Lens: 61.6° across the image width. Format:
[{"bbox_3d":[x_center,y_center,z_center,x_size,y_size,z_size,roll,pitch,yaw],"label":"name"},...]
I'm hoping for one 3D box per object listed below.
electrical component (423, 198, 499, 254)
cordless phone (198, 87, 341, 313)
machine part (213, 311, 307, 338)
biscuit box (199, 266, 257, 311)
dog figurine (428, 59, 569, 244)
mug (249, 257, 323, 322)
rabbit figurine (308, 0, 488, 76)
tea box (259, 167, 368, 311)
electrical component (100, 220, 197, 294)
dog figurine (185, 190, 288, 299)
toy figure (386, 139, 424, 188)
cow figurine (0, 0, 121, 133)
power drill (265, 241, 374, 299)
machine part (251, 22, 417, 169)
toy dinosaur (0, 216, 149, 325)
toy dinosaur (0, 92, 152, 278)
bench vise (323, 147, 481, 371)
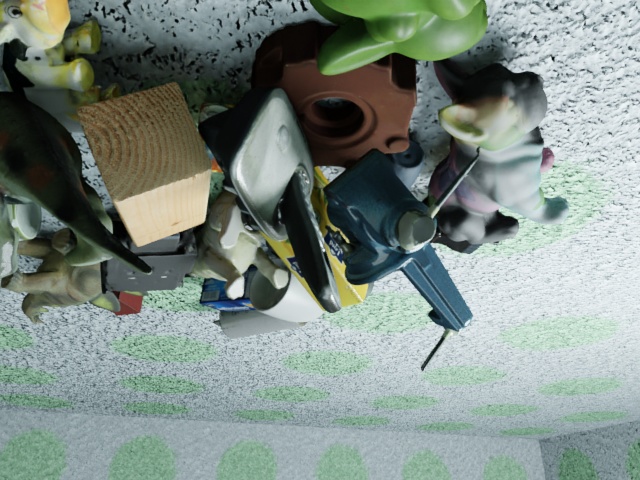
[{"bbox_3d":[0.200,-0.020,0.736,0.119,0.075,0.047,11,151,-11],"label":"electrical component"},{"bbox_3d":[-0.033,-0.029,0.482,0.089,0.184,0.146,-23,147,1],"label":"cordless phone"},{"bbox_3d":[-0.110,0.145,1.054,0.243,0.079,0.079,-13,149,26],"label":"machine part"},{"bbox_3d":[-0.120,0.084,0.923,0.203,0.059,0.062,-9,154,40],"label":"biscuit box"},{"bbox_3d":[0.162,-0.093,0.572,0.192,0.108,0.219,-19,142,38],"label":"dog figurine"},{"bbox_3d":[-0.032,0.074,0.796,0.109,0.081,0.107,-37,139,18],"label":"mug"},{"bbox_3d":[0.062,-0.178,0.402,0.159,0.121,0.170,-13,164,31],"label":"rabbit figurine"},{"bbox_3d":[-0.001,-0.002,0.689,0.068,0.098,0.169,-17,125,31],"label":"tea box"},{"bbox_3d":[-0.227,0.017,0.708,0.115,0.058,0.134,-4,150,-26],"label":"electrical component"},{"bbox_3d":[-0.140,-0.015,0.756,0.121,0.172,0.191,5,-171,-44],"label":"dog figurine"},{"bbox_3d":[0.083,-0.068,0.667,0.064,0.058,0.154,11,156,-8],"label":"toy figure"},{"bbox_3d":[-0.248,-0.164,0.482,0.098,0.068,0.167,7,151,-1],"label":"cow figurine"},{"bbox_3d":[0.058,0.026,0.825,0.207,0.086,0.231,-19,146,24],"label":"power drill"},{"bbox_3d":[0.013,-0.136,0.540,0.179,0.056,0.179,1,152,1],"label":"machine part"},{"bbox_3d":[-0.390,0.054,0.852,0.472,0.105,0.198,-22,145,34],"label":"toy dinosaur"},{"bbox_3d":[-0.298,-0.068,0.484,0.405,0.192,0.131,1,-164,27],"label":"toy dinosaur"},{"bbox_3d":[0.094,0.016,0.567,0.240,0.129,0.224,52,161,-15],"label":"bench vise"}]
